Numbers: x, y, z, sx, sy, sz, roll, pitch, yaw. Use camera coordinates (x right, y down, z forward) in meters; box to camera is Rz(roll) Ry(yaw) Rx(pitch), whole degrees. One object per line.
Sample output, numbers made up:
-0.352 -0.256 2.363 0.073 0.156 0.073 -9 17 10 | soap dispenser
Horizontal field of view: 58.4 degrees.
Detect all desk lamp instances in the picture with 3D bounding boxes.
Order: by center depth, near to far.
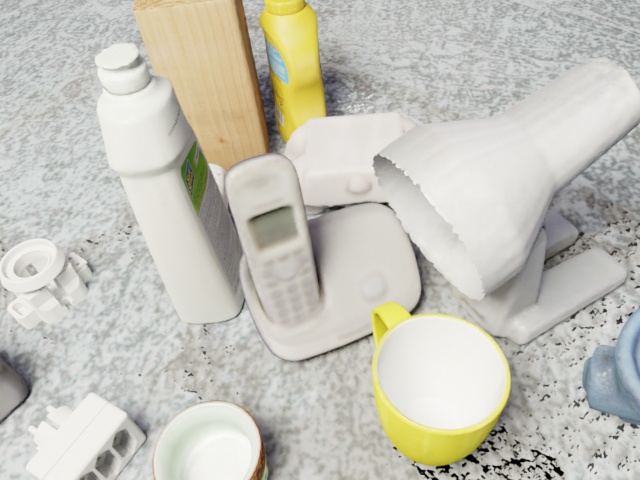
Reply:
0.146 -0.020 0.432 0.203 0.214 0.117 -26 51 -15 | desk lamp

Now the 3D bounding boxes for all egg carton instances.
0.037 -0.077 0.590 0.150 0.069 0.107 -4 49 3 | egg carton

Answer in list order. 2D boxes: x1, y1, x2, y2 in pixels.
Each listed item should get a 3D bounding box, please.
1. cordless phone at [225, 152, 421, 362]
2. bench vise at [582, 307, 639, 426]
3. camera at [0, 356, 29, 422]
0.004 0.002 0.449 0.148 0.185 0.094 -23 50 -12 | cordless phone
0.285 0.067 0.335 0.207 0.220 0.121 4 50 11 | bench vise
-0.338 0.118 0.446 0.136 0.101 0.143 27 57 27 | camera
